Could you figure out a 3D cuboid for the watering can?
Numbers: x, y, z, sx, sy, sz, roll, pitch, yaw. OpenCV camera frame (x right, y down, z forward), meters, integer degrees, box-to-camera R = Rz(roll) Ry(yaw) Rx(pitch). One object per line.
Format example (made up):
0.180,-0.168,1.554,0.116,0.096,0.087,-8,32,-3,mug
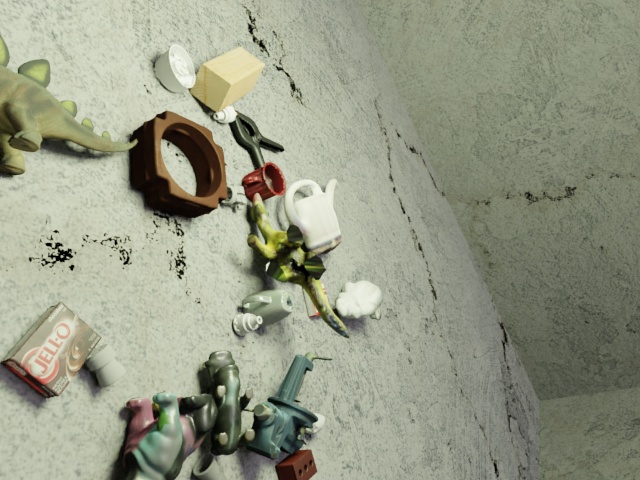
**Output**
0.005,-0.077,1.527,0.351,0.103,0.224,-24,94,-61,watering can

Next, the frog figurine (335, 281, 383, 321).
0.107,0.176,1.532,0.158,0.121,0.140,20,22,-43,frog figurine

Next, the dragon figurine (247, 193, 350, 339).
-0.060,0.060,1.265,0.411,0.122,0.242,56,-1,3,dragon figurine
